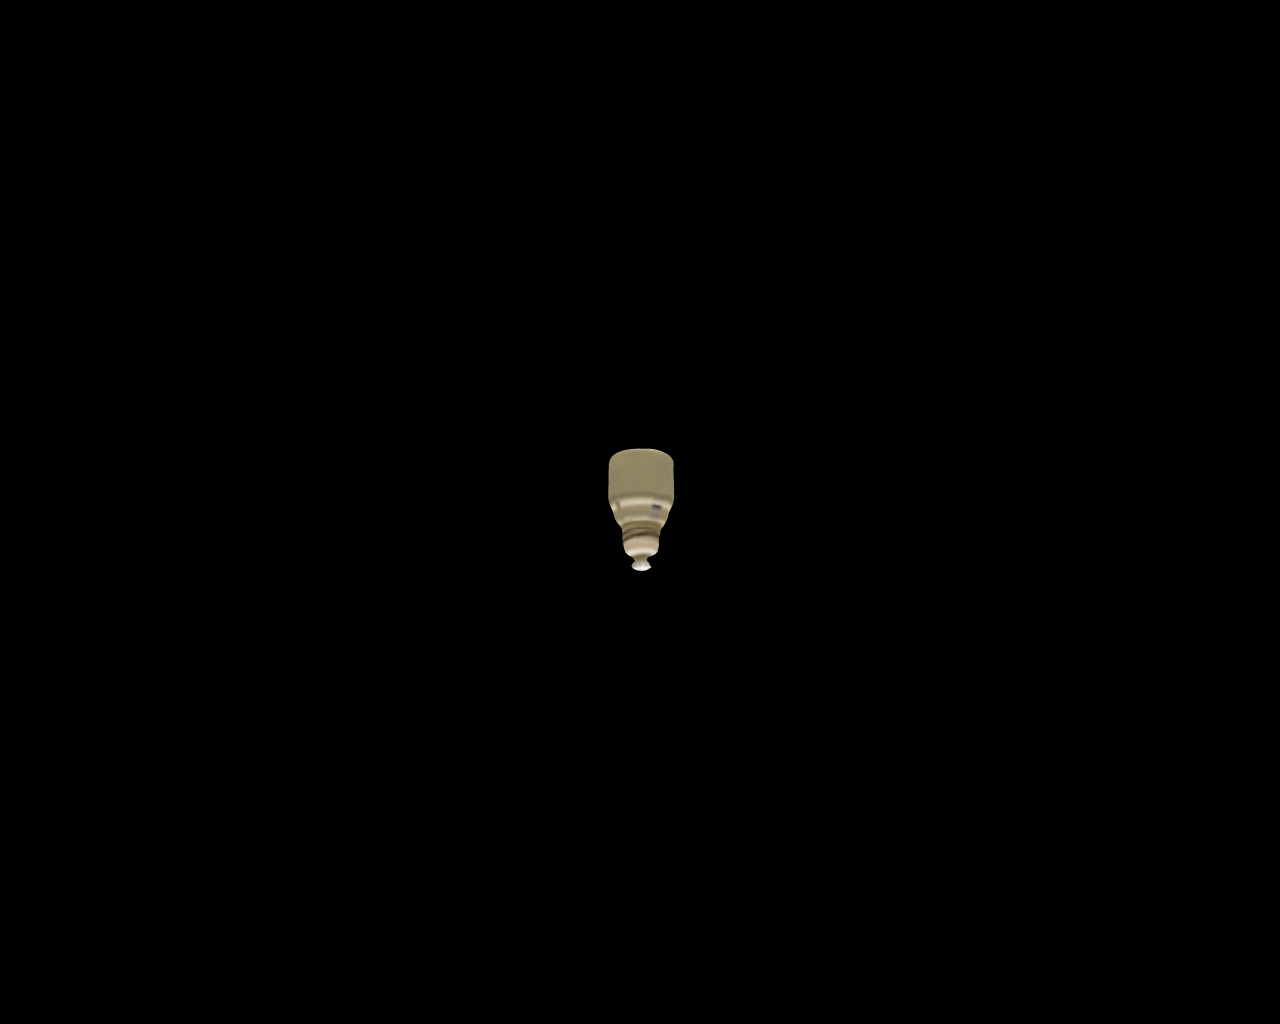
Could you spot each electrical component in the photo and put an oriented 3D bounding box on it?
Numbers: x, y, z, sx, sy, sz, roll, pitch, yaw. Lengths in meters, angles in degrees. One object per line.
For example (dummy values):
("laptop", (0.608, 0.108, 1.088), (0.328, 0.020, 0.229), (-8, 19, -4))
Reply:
("electrical component", (0.001, -0.003, 0.650), (0.040, 0.078, 0.040), (0, -16, 0))
